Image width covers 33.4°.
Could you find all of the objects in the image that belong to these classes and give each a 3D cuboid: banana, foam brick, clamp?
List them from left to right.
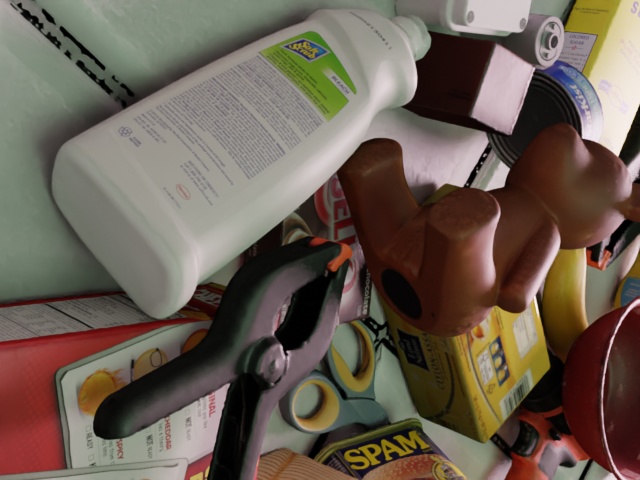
[{"bbox_3d":[-0.044,0.061,0.558,0.171,0.039,0.120,-63,144,-17],"label":"clamp"},{"bbox_3d":[0.091,-0.106,0.713,0.051,0.078,0.053,16,94,-48],"label":"foam brick"},{"bbox_3d":[0.230,0.074,0.942,0.069,0.037,0.198,-26,130,-8],"label":"banana"},{"bbox_3d":[0.293,-0.067,0.965,0.164,0.036,0.210,26,87,-48],"label":"clamp"}]

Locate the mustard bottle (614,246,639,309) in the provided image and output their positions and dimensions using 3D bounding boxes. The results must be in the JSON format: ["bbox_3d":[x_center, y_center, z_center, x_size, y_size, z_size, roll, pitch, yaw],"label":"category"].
[{"bbox_3d":[0.329,0.050,1.001,0.058,0.096,0.191,21,89,-48],"label":"mustard bottle"}]

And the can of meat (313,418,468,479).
[{"bbox_3d":[0.055,0.182,0.757,0.101,0.084,0.057,-10,128,-33],"label":"can of meat"}]

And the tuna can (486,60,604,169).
[{"bbox_3d":[0.165,-0.089,0.788,0.033,0.086,0.086,-28,123,-38],"label":"tuna can"}]

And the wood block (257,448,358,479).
[{"bbox_3d":[-0.029,0.258,0.706,0.090,0.090,0.206,-12,112,-50],"label":"wood block"}]

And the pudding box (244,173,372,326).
[{"bbox_3d":[-0.005,0.001,0.680,0.089,0.039,0.113,-10,112,-45],"label":"pudding box"}]

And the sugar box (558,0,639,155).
[{"bbox_3d":[0.240,-0.162,0.869,0.093,0.048,0.176,30,83,-47],"label":"sugar box"}]

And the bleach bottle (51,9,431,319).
[{"bbox_3d":[-0.021,-0.063,0.599,0.250,0.102,0.068,-35,168,-34],"label":"bleach bottle"}]

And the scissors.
[{"bbox_3d":[0.025,0.139,0.778,0.096,0.016,0.201,-40,129,-27],"label":"scissors"}]

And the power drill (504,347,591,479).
[{"bbox_3d":[0.167,0.190,0.914,0.187,0.057,0.184,-55,132,-16],"label":"power drill"}]

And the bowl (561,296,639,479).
[{"bbox_3d":[0.250,0.125,0.901,0.161,0.055,0.162,-1,92,-49],"label":"bowl"}]

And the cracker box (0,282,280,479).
[{"bbox_3d":[-0.129,0.114,0.569,0.213,0.072,0.164,-5,108,-46],"label":"cracker box"}]
